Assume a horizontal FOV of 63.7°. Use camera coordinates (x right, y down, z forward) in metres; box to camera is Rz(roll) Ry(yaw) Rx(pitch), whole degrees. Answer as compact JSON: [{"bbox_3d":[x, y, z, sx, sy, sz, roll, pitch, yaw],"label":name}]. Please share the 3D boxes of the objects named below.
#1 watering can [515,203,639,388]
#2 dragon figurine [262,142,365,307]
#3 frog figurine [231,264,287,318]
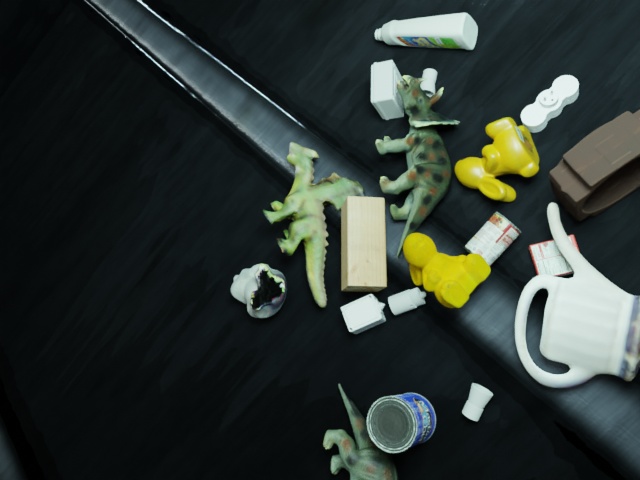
[{"bbox_3d":[0.492,0.115,0.960,0.225,0.104,0.347,12,92,29],"label":"watering can"},{"bbox_3d":[0.004,-0.065,1.283,0.242,0.121,0.415,-32,72,6],"label":"dragon figurine"},{"bbox_3d":[-0.159,0.131,1.316,0.158,0.123,0.138,-22,72,60],"label":"frog figurine"}]
